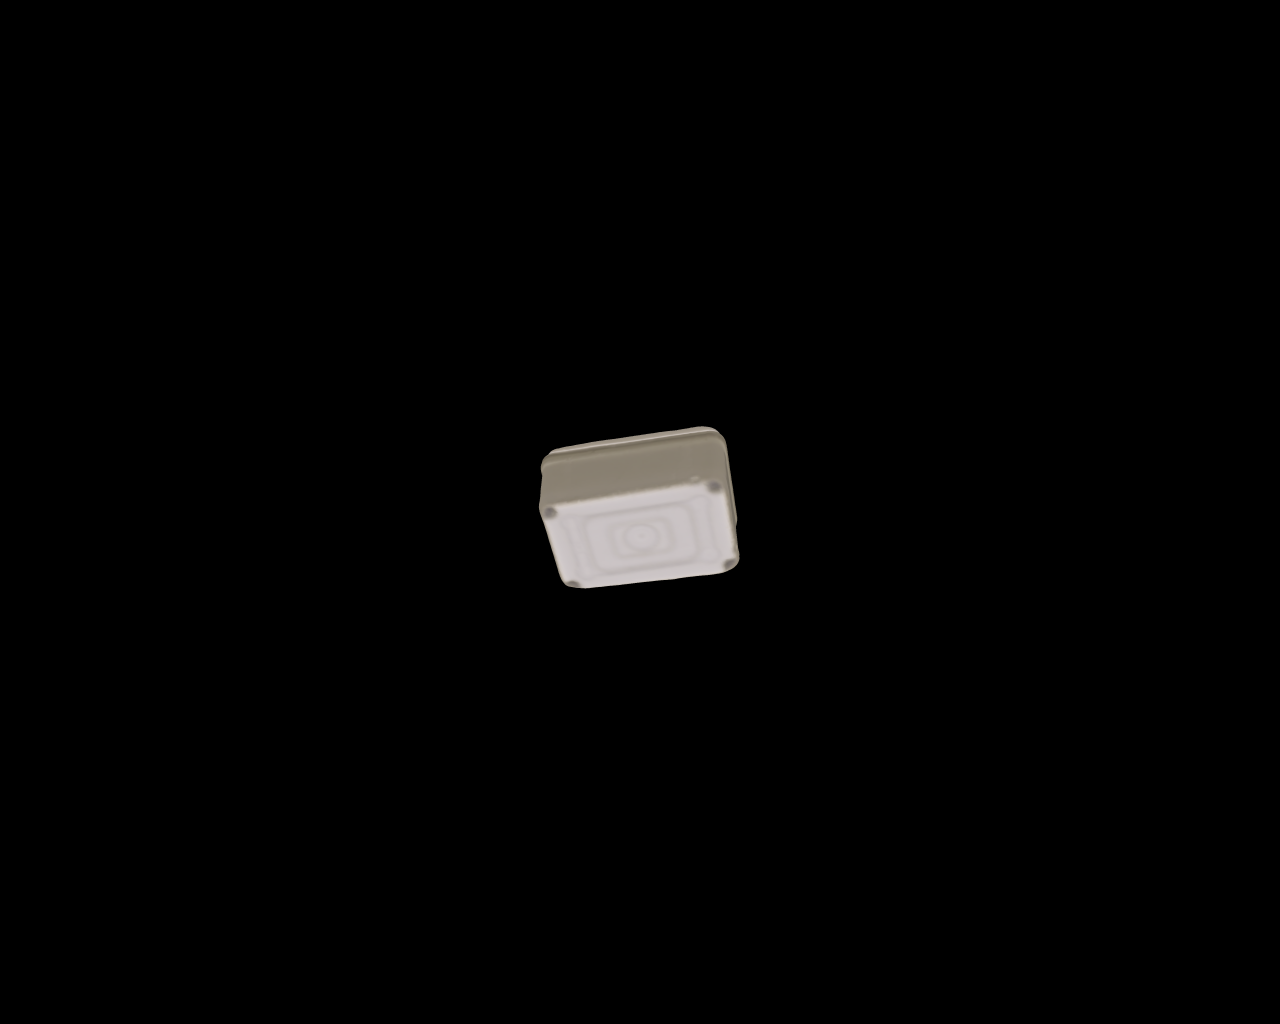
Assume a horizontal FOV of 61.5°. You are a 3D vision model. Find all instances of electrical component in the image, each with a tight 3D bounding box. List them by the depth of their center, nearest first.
[{"bbox_3d":[0.001,-0.003,0.650,0.113,0.078,0.057,-7,40,6],"label":"electrical component"}]
